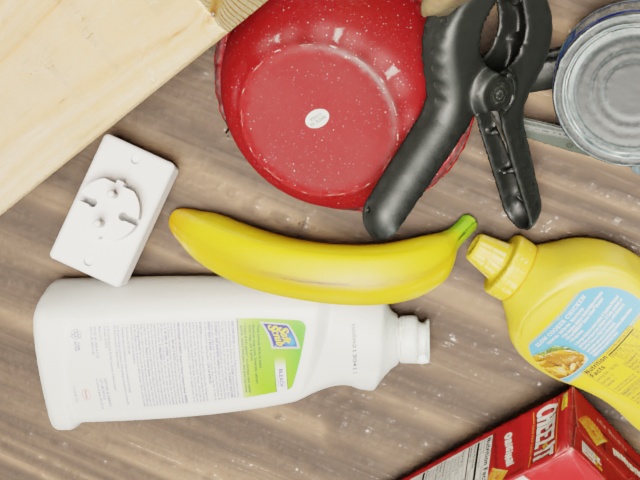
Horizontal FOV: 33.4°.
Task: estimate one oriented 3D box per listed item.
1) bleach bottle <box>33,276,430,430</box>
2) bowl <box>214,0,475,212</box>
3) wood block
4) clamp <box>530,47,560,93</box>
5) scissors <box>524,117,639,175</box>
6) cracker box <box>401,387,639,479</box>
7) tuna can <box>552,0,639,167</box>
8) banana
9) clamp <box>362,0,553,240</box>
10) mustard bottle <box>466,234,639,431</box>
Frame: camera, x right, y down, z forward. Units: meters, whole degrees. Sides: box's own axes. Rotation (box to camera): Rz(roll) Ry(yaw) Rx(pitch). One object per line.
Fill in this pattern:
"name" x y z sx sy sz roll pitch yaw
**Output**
"bleach bottle" -0.054 0.073 0.700 0.251 0.068 0.102 -1 116 6
"bowl" 0.006 -0.077 0.613 0.162 0.055 0.162 8 120 14
"wood block" -0.131 -0.108 0.592 0.206 0.090 0.090 -31 104 32
"clamp" 0.191 -0.112 0.595 0.210 0.036 0.165 29 119 -4
"scissors" 0.205 -0.053 0.606 0.201 0.016 0.096 24 143 -10
"cracker box" 0.131 0.213 0.710 0.214 0.072 0.164 -36 107 29
"tuna can" 0.168 -0.083 0.572 0.086 0.033 0.086 6 115 14
"banana" -0.003 0.011 0.662 0.198 0.069 0.037 3 122 6
"clamp" 0.076 -0.076 0.571 0.039 0.120 0.171 24 122 48
"mustard bottle" 0.175 0.052 0.656 0.191 0.058 0.096 30 129 -5
